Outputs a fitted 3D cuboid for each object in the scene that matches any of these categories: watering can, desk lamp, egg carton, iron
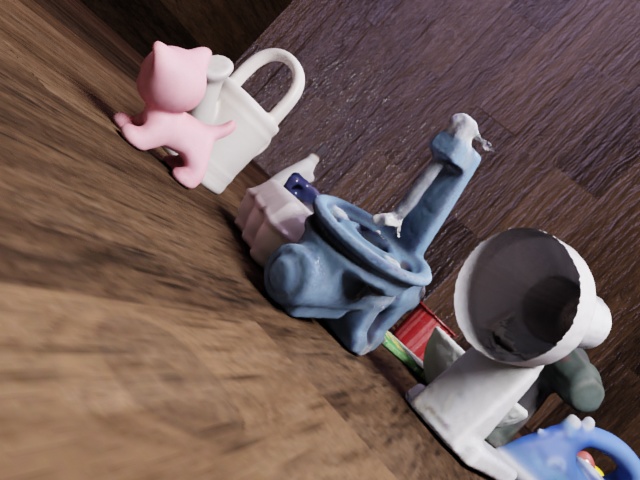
[{"bbox_3d":[-0.100,-0.161,0.714,0.101,0.194,0.173,44,3,2],"label":"watering can"},{"bbox_3d":[0.188,0.112,0.560,0.204,0.213,0.117,41,4,-45],"label":"desk lamp"},{"bbox_3d":[-0.032,-0.002,0.606,0.107,0.069,0.150,42,3,-28],"label":"egg carton"},{"bbox_3d":[0.355,0.309,0.767,0.259,0.141,0.118,43,3,-19],"label":"iron"}]

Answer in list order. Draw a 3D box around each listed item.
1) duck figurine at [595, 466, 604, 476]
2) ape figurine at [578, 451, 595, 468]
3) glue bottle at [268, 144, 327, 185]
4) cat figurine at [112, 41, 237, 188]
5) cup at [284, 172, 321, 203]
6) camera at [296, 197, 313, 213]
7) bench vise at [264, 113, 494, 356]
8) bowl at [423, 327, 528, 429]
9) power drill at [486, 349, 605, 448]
[{"bbox_3d":[0.445,0.420,0.986,0.104,0.086,0.078,45,3,23],"label":"duck figurine"},{"bbox_3d":[0.402,0.379,0.918,0.076,0.092,0.078,45,3,34],"label":"ape figurine"},{"bbox_3d":[-0.047,-0.123,1.135,0.078,0.173,0.037,41,3,-45],"label":"glue bottle"},{"bbox_3d":[-0.136,-0.133,0.564,0.128,0.117,0.067,42,3,-41],"label":"cat figurine"},{"bbox_3d":[-0.041,-0.045,0.861,0.091,0.095,0.118,45,3,27],"label":"cup"},{"bbox_3d":[0.007,0.003,0.776,0.137,0.100,0.143,44,3,7],"label":"camera"},{"bbox_3d":[0.065,-0.008,0.526,0.121,0.219,0.208,44,3,15],"label":"bench vise"},{"bbox_3d":[0.198,0.203,0.792,0.167,0.074,0.167,44,3,-2],"label":"bowl"},{"bbox_3d":[0.311,0.214,0.871,0.076,0.208,0.229,43,3,-17],"label":"power drill"}]
